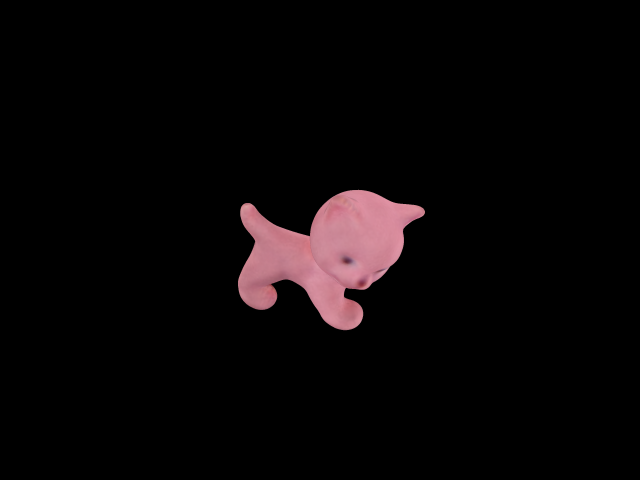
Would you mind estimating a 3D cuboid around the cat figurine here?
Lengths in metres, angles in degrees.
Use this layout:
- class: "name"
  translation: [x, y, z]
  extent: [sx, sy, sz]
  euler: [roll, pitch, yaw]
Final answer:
- class: "cat figurine"
  translation: [0.004, 0.001, 0.400]
  extent: [0.127, 0.118, 0.067]
  euler: [11, 51, 9]
